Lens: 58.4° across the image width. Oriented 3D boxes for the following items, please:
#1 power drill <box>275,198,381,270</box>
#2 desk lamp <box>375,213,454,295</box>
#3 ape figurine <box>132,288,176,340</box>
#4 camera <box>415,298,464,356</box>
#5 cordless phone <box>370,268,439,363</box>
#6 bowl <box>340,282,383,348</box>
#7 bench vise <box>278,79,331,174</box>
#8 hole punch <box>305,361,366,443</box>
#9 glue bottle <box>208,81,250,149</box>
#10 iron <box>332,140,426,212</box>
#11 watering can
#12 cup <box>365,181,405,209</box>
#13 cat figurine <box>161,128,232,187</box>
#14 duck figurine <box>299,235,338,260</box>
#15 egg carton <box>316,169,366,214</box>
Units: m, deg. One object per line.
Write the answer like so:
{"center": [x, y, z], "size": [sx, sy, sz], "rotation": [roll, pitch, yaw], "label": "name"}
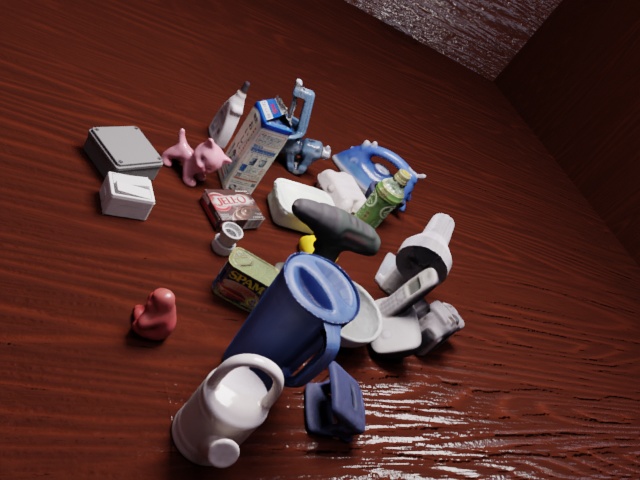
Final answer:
{"center": [-0.001, 0.016, 1.137], "size": [0.230, 0.208, 0.075], "rotation": [11, 42, -35], "label": "power drill"}
{"center": [0.223, 0.043, 1.317], "size": [0.118, 0.213, 0.203], "rotation": [37, 33, -2], "label": "desk lamp"}
{"center": [-0.252, 0.108, 0.889], "size": [0.076, 0.092, 0.078], "rotation": [41, 33, 4], "label": "ape figurine"}
{"center": [0.243, 0.169, 1.289], "size": [0.144, 0.100, 0.136], "rotation": [-14, 59, -51], "label": "camera"}
{"center": [0.179, 0.150, 1.172], "size": [0.094, 0.185, 0.147], "rotation": [21, 37, -25], "label": "cordless phone"}
{"center": [0.037, 0.152, 1.134], "size": [0.168, 0.074, 0.167], "rotation": [26, 35, -20], "label": "bowl"}
{"center": [-0.055, -0.289, 1.440], "size": [0.208, 0.219, 0.121], "rotation": [16, 39, -31], "label": "bench vise"}
{"center": [0.037, 0.273, 0.974], "size": [0.101, 0.091, 0.108], "rotation": [22, 36, -24], "label": "hole punch"}
{"center": [-0.208, -0.302, 1.349], "size": [0.037, 0.173, 0.078], "rotation": [11, 42, -36], "label": "glue bottle"}
{"center": [0.169, -0.203, 1.625], "size": [0.258, 0.141, 0.119], "rotation": [38, 33, -1], "label": "iron"}
{"center": [-0.119, 0.228, 0.782], "size": [0.101, 0.194, 0.172], "rotation": [14, 40, -32], "label": "watering can"}
{"center": [0.158, -0.092, 1.524], "size": [0.118, 0.095, 0.091], "rotation": [18, 38, -29], "label": "cup"}
{"center": [-0.256, -0.180, 1.208], "size": [0.128, 0.117, 0.067], "rotation": [40, 33, 2], "label": "cat figurine"}
{"center": [0.012, 0.005, 1.275], "size": [0.105, 0.086, 0.077], "rotation": [17, 39, -30], "label": "duck figurine"}
{"center": [0.054, -0.117, 1.476], "size": [0.108, 0.069, 0.150], "rotation": [3, 47, -42], "label": "egg carton"}
